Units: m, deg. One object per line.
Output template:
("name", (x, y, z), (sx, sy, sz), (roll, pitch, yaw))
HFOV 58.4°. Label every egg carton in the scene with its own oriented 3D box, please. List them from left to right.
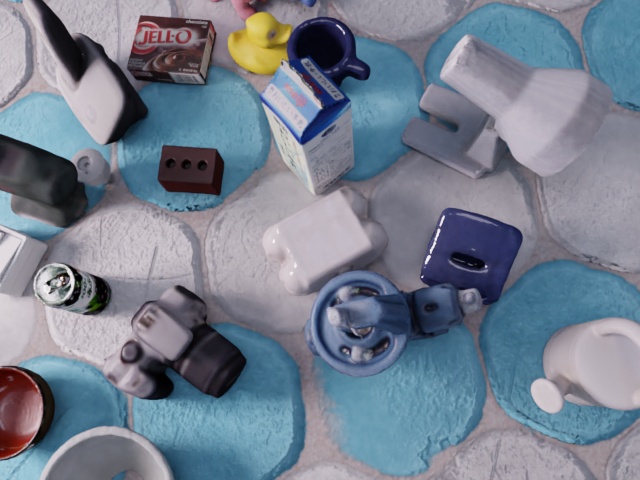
("egg carton", (0.007, 0.003, 0.743), (0.150, 0.069, 0.107), (-30, 77, -3))

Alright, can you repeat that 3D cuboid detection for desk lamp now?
("desk lamp", (0.212, -0.151, 0.692), (0.203, 0.213, 0.118), (27, 80, 9))

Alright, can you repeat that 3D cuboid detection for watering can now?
("watering can", (0.318, 0.140, 0.628), (0.173, 0.194, 0.101), (-45, 78, -7))

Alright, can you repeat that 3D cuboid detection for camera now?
("camera", (-0.172, 0.145, 0.705), (0.136, 0.101, 0.143), (35, 81, 10))

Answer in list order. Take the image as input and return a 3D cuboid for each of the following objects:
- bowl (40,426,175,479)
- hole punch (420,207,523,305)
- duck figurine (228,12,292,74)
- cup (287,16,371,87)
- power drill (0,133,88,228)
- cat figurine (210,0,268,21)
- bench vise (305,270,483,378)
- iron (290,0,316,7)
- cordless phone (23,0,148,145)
("bowl", (-0.244, 0.307, 0.685), (0.167, 0.075, 0.167), (-1, 77, 3))
("hole punch", (0.188, 0.023, 0.716), (0.108, 0.091, 0.101), (18, 79, 8))
("duck figurine", (-0.082, -0.286, 0.807), (0.104, 0.086, 0.077), (5, 77, 5))
("cup", (0.017, -0.236, 0.785), (0.117, 0.095, 0.092), (28, 80, 9))
("power drill", (-0.397, -0.085, 0.716), (0.229, 0.208, 0.076), (14, 78, 7))
("cat figurine", (-0.116, -0.379, 0.814), (0.127, 0.118, 0.067), (31, 81, 10))
("bench vise", (0.076, 0.074, 0.645), (0.207, 0.220, 0.121), (-29, 77, -3))
("iron", (-0.060, -0.469, 0.819), (0.119, 0.141, 0.258), (-38, 78, -5))
("cordless phone", (-0.318, -0.222, 0.756), (0.094, 0.185, 0.147), (-39, 77, -5))
